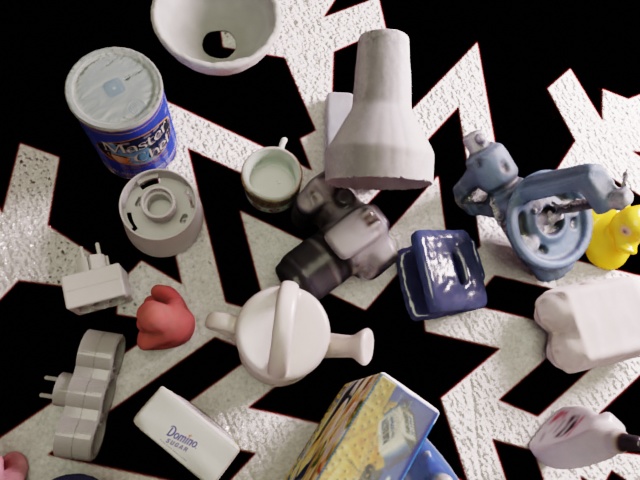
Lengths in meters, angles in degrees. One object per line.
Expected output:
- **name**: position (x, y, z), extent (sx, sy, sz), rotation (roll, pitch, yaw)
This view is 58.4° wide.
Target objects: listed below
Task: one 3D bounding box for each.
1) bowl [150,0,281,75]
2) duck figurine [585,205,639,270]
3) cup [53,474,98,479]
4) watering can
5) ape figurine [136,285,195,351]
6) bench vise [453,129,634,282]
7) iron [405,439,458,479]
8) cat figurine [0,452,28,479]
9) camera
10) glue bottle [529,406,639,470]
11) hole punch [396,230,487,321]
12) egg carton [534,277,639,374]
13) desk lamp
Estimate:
- **bowl**: position (-0.136, -0.285, 0.773), extent (0.167, 0.074, 0.167), rotation (2, 73, -6)
- **duck figurine**: position (0.398, -0.019, 0.754), extent (0.077, 0.086, 0.104), rotation (15, 72, -2)
- **cup**: position (-0.233, 0.291, 0.580), extent (0.117, 0.095, 0.092), rotation (42, 73, 6)
- **watering can**: position (-0.032, 0.099, 0.610), extent (0.173, 0.194, 0.101), rotation (-10, 75, -10)
- **ape figurine**: position (-0.182, 0.089, 0.648), extent (0.076, 0.092, 0.078), rotation (32, 73, 3)
- **bench vise**: position (0.248, -0.049, 0.674), extent (0.207, 0.219, 0.121), rotation (34, 73, 4)
- **iron**: position (0.135, 0.324, 0.592), extent (0.119, 0.141, 0.258), rotation (-10, 75, -10)
- **cat figurine**: position (-0.331, 0.258, 0.566), extent (0.067, 0.117, 0.127), rotation (-39, 82, -16)
- **camera**: position (0.006, 0.002, 0.692), extent (0.137, 0.100, 0.143), rotation (-36, 81, -15)
- **glue bottle**: position (0.296, 0.217, 0.626), extent (0.037, 0.173, 0.078), rotation (43, 74, 7)
- **hole punch**: position (0.155, 0.038, 0.705), extent (0.101, 0.091, 0.108), rotation (-10, 75, -9)
- **egg carton**: position (0.348, 0.104, 0.721), extent (0.150, 0.069, 0.107), rotation (-11, 75, -10)
- **desk lamp**: position (0.059, -0.131, 0.679), extent (0.118, 0.213, 0.203), rotation (2, 73, -6)
